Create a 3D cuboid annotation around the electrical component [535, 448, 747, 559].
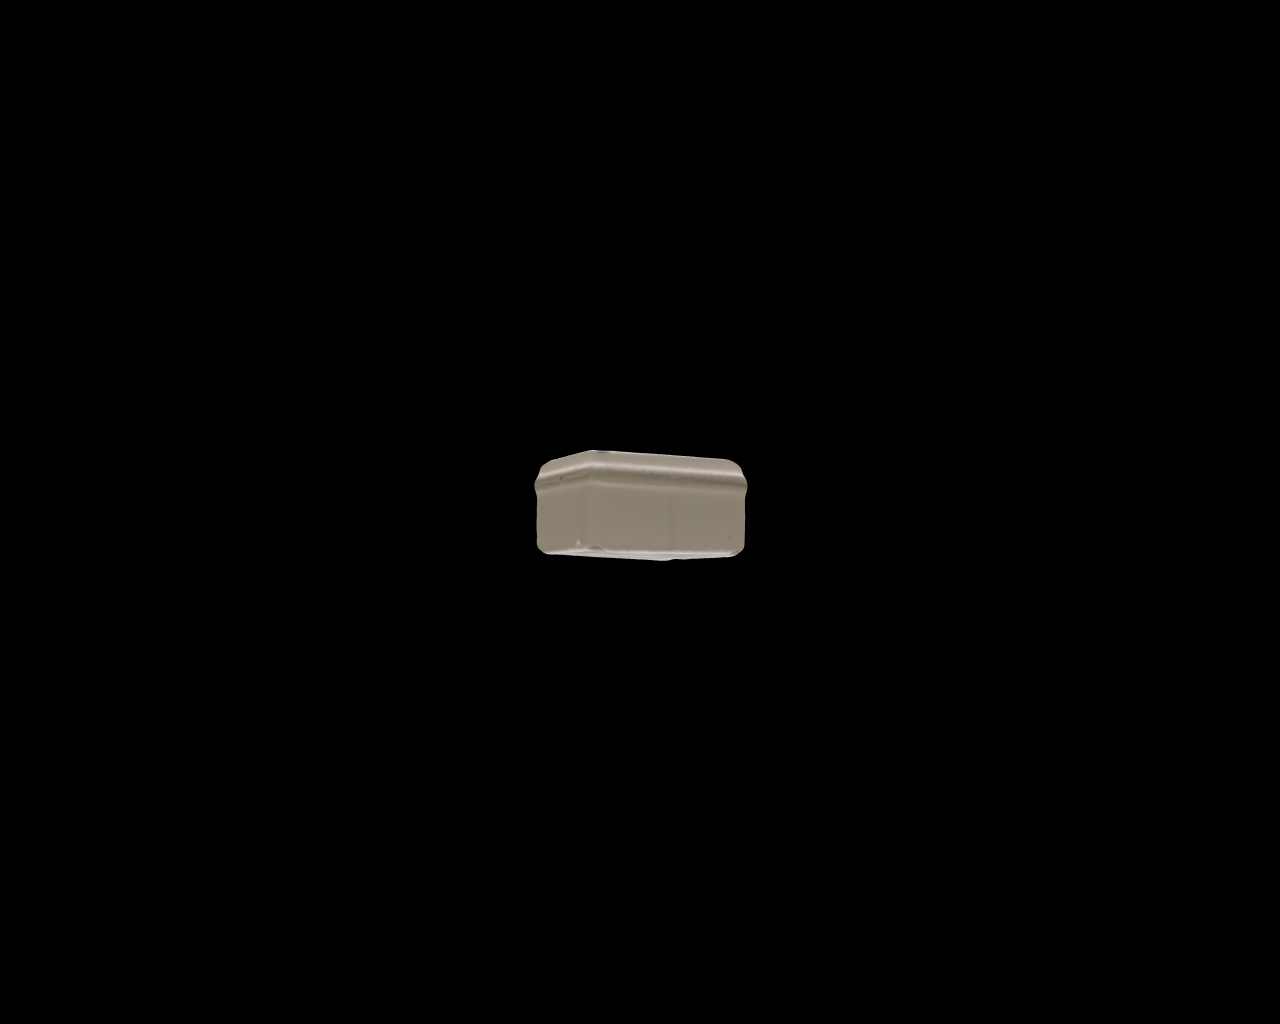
[{"bbox_3d":[0.001,-0.003,0.650,0.113,0.057,0.078,3,-6,-33],"label":"electrical component"}]
